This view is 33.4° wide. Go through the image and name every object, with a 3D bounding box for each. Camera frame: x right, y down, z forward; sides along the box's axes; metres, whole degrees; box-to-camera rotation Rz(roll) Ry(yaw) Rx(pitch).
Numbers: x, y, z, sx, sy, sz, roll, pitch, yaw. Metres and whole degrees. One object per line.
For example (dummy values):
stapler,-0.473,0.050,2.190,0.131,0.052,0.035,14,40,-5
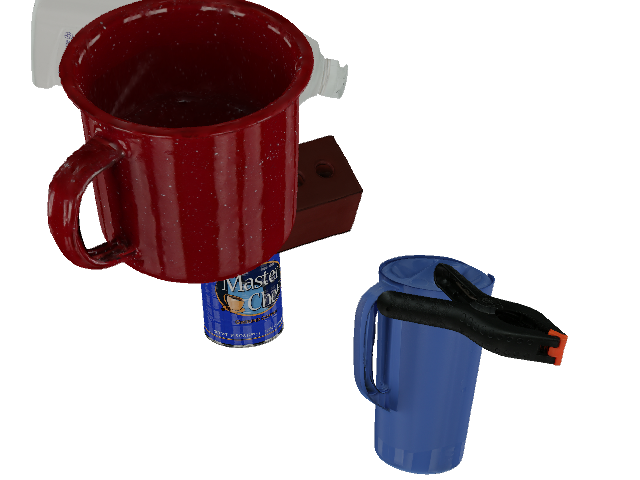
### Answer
pitcher,0.116,0.147,1.251,0.149,0.243,0.145,7,16,8
mug,-0.057,-0.031,0.411,0.093,0.081,0.117,26,49,24
foam brick,-0.020,-0.029,0.728,0.078,0.053,0.051,-18,-26,-18
coffee can,-0.100,0.048,1.334,0.103,0.140,0.103,-2,25,1
clamp,0.150,0.066,0.992,0.172,0.039,0.120,21,31,21
bleach bottle,-0.104,-0.150,0.872,0.250,0.068,0.103,10,-31,-8
